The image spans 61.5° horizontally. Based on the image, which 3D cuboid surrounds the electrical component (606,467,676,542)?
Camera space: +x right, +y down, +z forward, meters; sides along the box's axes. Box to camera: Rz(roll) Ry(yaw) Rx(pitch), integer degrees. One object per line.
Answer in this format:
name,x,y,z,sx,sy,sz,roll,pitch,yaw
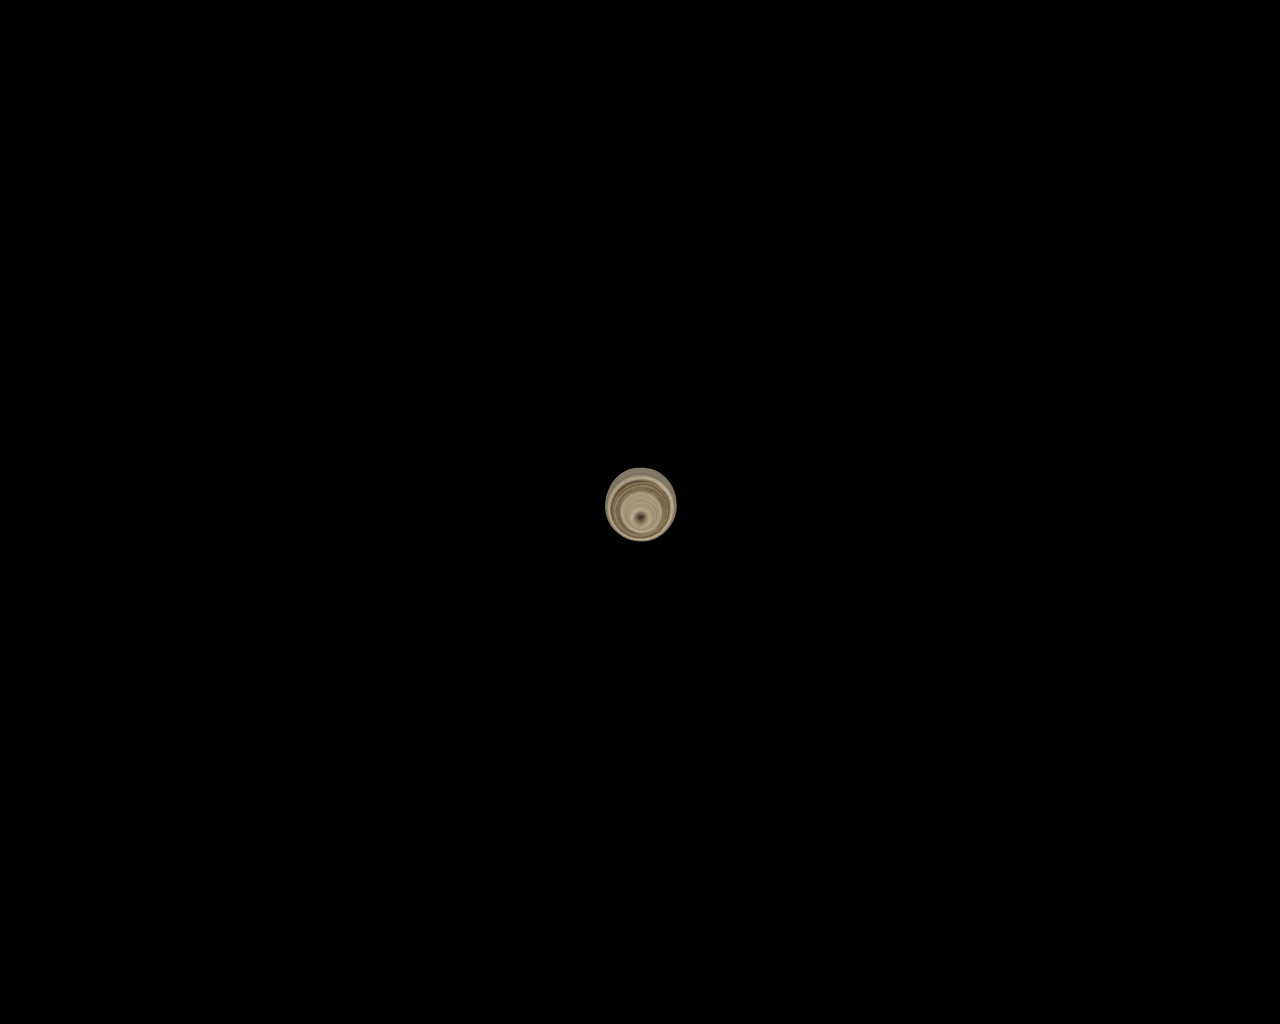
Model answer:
electrical component,0.001,-0.003,0.650,0.043,0.043,0.062,0,12,0
